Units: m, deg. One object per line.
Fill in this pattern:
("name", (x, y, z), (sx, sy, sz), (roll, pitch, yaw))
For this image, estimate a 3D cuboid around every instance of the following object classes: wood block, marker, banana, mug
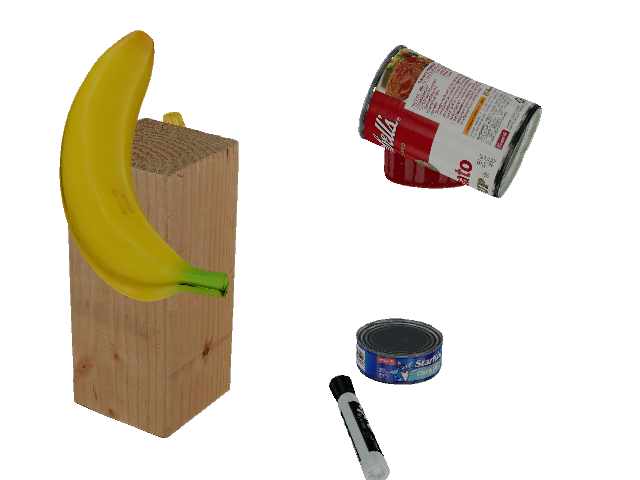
("wood block", (-0.122, 0.026, 0.785), (0.090, 0.206, 0.090), (16, 27, 26))
("marker", (0.028, 0.142, 0.826), (0.020, 0.020, 0.121), (0, 27, -14))
("banana", (-0.105, -0.037, 0.567), (0.069, 0.198, 0.037), (-10, -36, -15))
("mug", (0.111, -0.094, 0.963), (0.117, 0.081, 0.093), (2, 15, 3))

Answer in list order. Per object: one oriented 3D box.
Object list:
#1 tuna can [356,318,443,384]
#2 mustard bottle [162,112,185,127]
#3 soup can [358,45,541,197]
("tuna can", (0.078, 0.110, 1.055), (0.086, 0.034, 0.086), (0, 20, 0))
("mustard bottle", (-0.142, -0.040, 1.118), (0.058, 0.191, 0.096), (5, 26, 23))
("soup can", (0.086, -0.078, 0.705), (0.102, 0.068, 0.068), (26, 7, 15))
